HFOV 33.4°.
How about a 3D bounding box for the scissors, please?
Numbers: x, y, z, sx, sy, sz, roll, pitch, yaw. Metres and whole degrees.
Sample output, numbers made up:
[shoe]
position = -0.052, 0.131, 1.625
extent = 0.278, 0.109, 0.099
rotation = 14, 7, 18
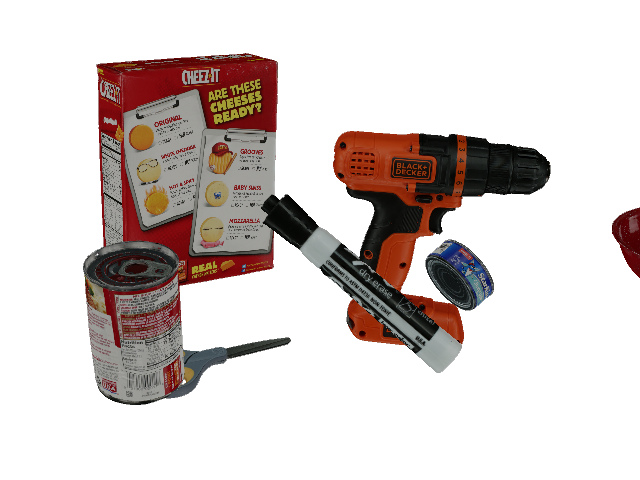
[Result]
[scissors]
position = -0.114, 0.136, 1.163
extent = 0.201, 0.016, 0.096
rotation = -1, 27, -20

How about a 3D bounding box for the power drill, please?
[power drill]
position = 0.098, -0.002, 0.930
extent = 0.184, 0.188, 0.057
rotation = 6, 17, 3

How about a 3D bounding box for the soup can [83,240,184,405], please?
[soup can]
position = -0.135, 0.061, 0.782
extent = 0.068, 0.102, 0.068
rotation = 0, 28, 0

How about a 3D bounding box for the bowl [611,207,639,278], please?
[bowl]
position = 0.395, 0.017, 1.153
extent = 0.162, 0.055, 0.162
rotation = 0, 26, 0

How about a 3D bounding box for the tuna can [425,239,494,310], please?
[tuna can]
position = 0.167, 0.043, 1.291
extent = 0.033, 0.086, 0.086
rotation = -39, 14, -18

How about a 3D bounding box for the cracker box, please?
[cracker box]
position = -0.128, -0.067, 1.033
extent = 0.163, 0.214, 0.072
rotation = -10, 21, -32

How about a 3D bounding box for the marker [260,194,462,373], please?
[marker]
position = 0.019, 0.020, 0.529
extent = 0.121, 0.020, 0.020
rotation = 41, 0, 1
